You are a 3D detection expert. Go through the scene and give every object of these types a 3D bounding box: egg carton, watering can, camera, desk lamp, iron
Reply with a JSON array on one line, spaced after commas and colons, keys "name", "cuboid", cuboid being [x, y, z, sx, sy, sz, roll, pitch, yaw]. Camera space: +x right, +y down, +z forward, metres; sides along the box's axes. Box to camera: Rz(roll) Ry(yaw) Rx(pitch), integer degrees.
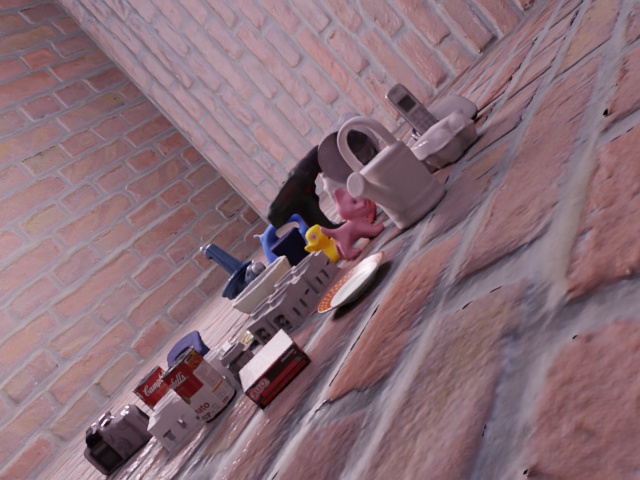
[{"name": "egg carton", "cuboid": [0.243, -0.191, 1.135, 0.107, 0.069, 0.150, -45, 7, -18]}, {"name": "watering can", "cuboid": [0.105, -0.117, 0.934, 0.101, 0.194, 0.173, -40, 7, 22]}, {"name": "camera", "cuboid": [-0.419, 0.396, 1.214, 0.143, 0.101, 0.137, -42, 7, 13]}, {"name": "desk lamp", "cuboid": [0.102, -0.164, 1.174, 0.118, 0.213, 0.203, -40, 7, 27]}, {"name": "iron", "cuboid": [-0.080, -0.023, 1.695, 0.258, 0.141, 0.119, -39, 8, 30]}]

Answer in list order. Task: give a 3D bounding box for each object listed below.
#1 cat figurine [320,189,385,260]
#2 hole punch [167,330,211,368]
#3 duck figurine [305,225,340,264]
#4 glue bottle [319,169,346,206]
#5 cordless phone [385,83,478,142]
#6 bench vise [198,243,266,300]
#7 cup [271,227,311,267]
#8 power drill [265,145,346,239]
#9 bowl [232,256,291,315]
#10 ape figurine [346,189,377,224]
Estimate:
[{"name": "cat figurine", "cuboid": [0.055, -0.042, 1.091, 0.128, 0.118, 0.067, -45, 7, -16]}, {"name": "hole punch", "cuboid": [-0.301, 0.276, 1.326, 0.108, 0.091, 0.101, -43, 7, 4]}, {"name": "duck figurine", "cuboid": [0.011, 0.004, 1.206, 0.105, 0.086, 0.077, -48, 8, -34]}, {"name": "glue bottle", "cuboid": [0.046, -0.136, 1.523, 0.078, 0.173, 0.037, -37, 9, 41]}, {"name": "cordless phone", "cuboid": [0.249, -0.300, 1.292, 0.148, 0.185, 0.094, -44, 7, -9]}, {"name": "bench vise", "cuboid": [-0.206, 0.073, 1.485, 0.207, 0.220, 0.122, -38, 8, 38]}, {"name": "cup", "cuboid": [-0.064, 0.022, 1.510, 0.091, 0.095, 0.118, -39, 7, 30]}, {"name": "power drill", "cuboid": [-0.012, -0.090, 1.418, 0.230, 0.208, 0.075, -44, 7, -6]}, {"name": "bowl", "cuboid": [-0.117, 0.117, 1.308, 0.167, 0.075, 0.167, -42, 6, 6]}, {"name": "ape figurine", "cuboid": [0.080, -0.072, 1.256, 0.078, 0.092, 0.076, -45, 7, -19]}]
